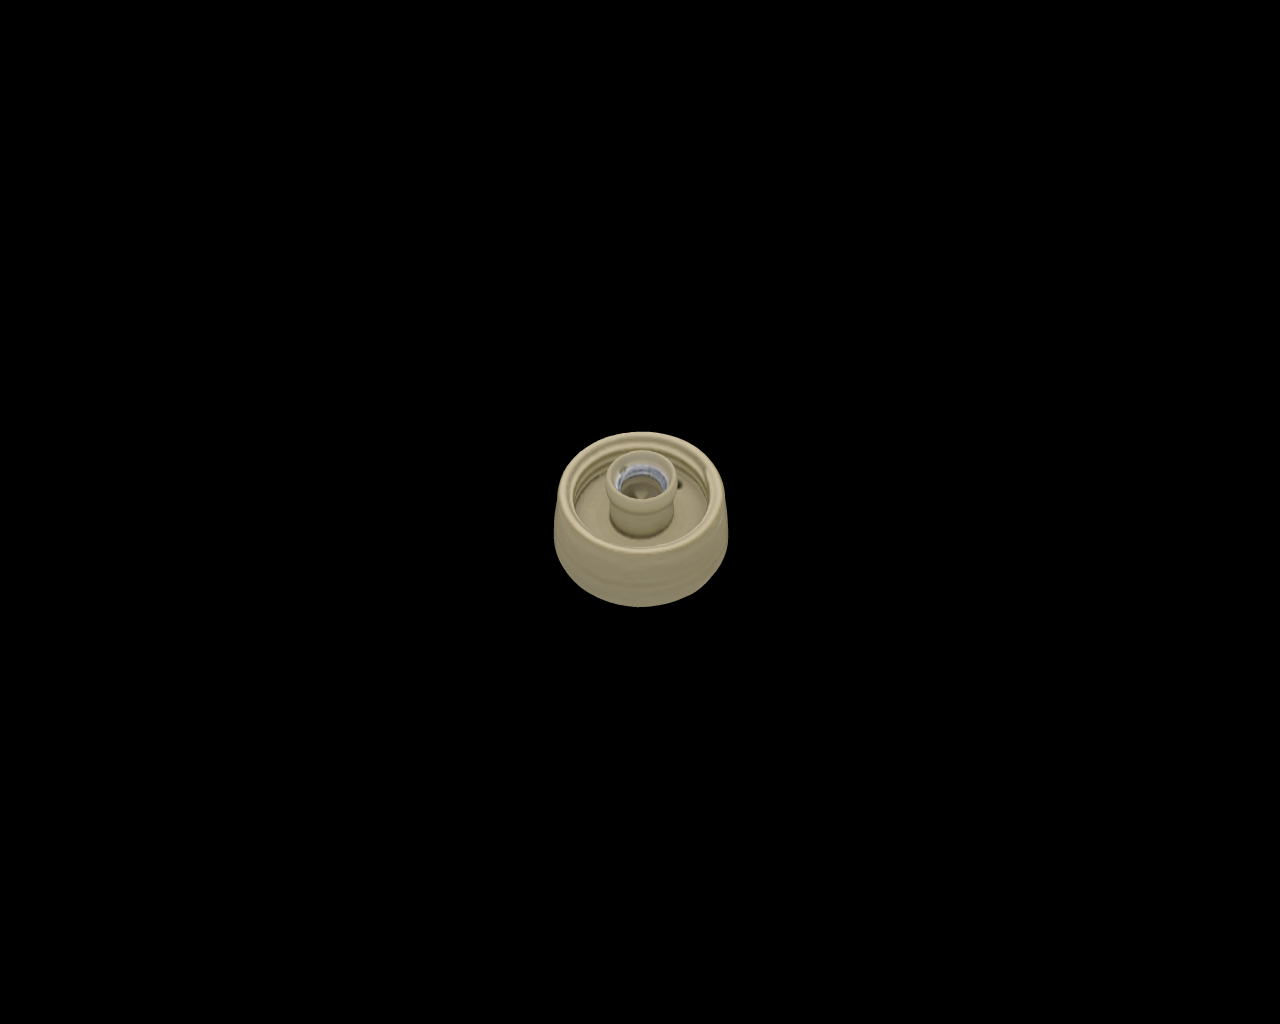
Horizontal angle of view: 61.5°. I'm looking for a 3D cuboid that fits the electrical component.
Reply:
[{"bbox_3d":[0.001,-0.003,0.650,0.108,0.108,0.060,0,-41,0],"label":"electrical component"}]
